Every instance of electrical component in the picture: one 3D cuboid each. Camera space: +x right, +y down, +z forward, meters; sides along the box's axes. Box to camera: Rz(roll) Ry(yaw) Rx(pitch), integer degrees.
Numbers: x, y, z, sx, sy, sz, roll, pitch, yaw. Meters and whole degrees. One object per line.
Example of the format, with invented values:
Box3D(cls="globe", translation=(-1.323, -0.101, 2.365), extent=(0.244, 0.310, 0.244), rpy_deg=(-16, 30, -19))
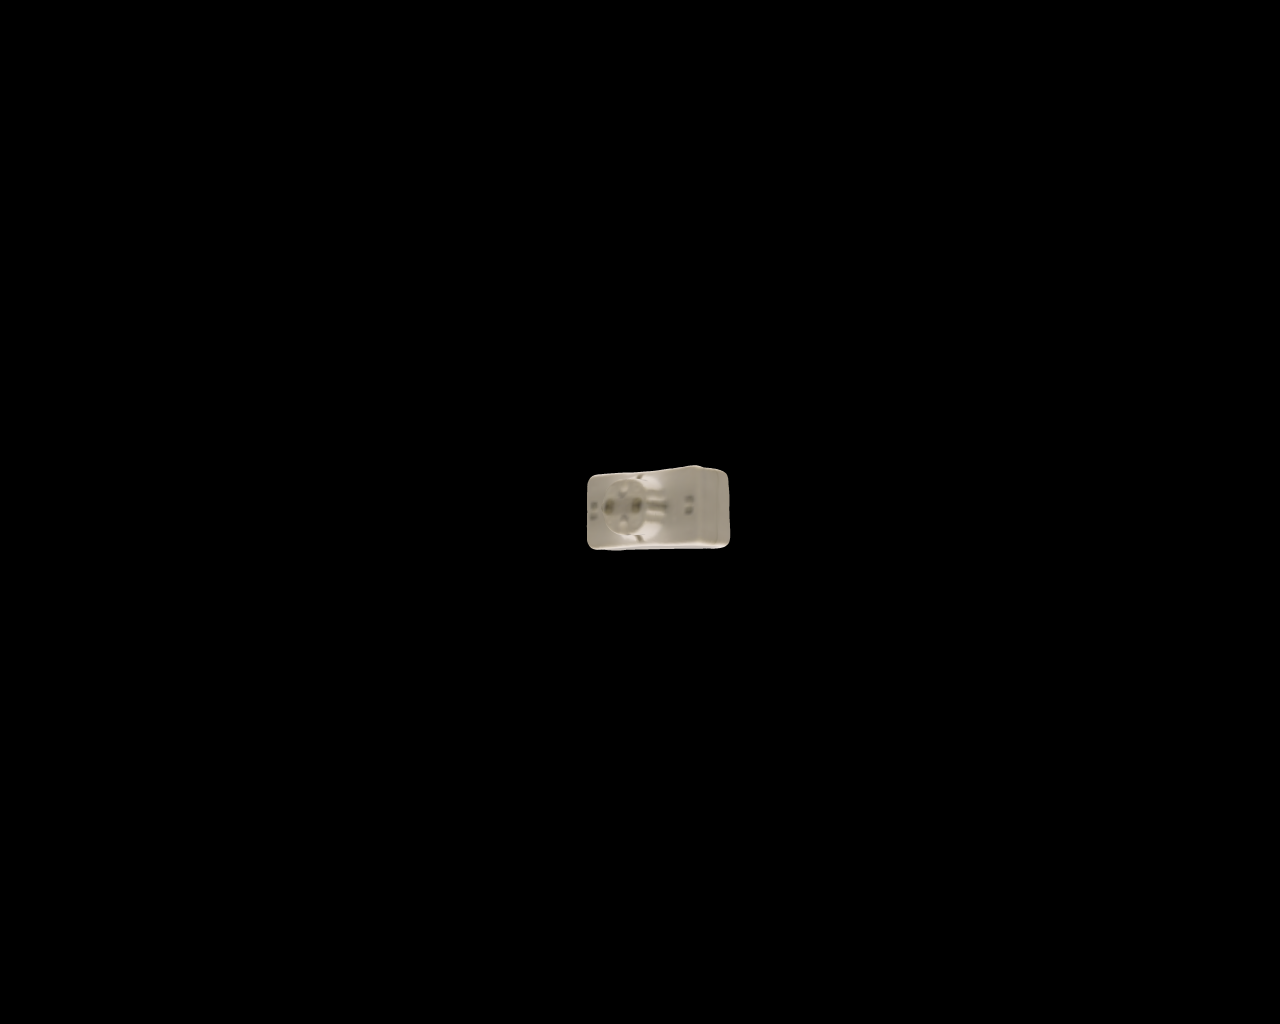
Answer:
Box3D(cls="electrical component", translation=(0.001, -0.003, 0.650), extent=(0.083, 0.047, 0.076), rpy_deg=(-3, -6, 33))
